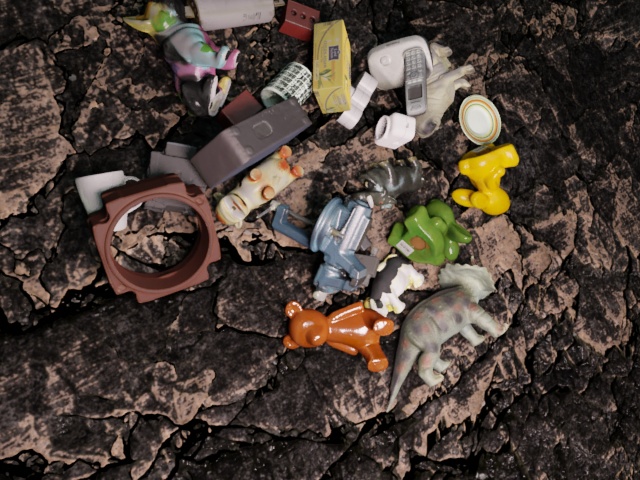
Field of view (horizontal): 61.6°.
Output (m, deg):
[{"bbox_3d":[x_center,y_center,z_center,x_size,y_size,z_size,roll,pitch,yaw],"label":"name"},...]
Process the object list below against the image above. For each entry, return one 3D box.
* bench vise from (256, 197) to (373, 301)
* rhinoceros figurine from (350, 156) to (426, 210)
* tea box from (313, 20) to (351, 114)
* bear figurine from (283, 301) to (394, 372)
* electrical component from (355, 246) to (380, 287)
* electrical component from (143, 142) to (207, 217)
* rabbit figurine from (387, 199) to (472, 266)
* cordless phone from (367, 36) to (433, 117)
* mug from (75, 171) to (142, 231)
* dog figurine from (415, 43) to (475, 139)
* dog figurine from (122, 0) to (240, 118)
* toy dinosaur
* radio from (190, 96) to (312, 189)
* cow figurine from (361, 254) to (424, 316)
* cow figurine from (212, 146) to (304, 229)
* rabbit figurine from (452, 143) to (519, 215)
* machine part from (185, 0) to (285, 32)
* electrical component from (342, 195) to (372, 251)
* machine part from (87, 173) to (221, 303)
[{"bbox_3d":[-0.006,-0.001,1.088,0.241,0.129,0.223,27,114,16],"label":"bench vise"},{"bbox_3d":[0.150,-0.125,1.212,0.190,0.073,0.112,-20,101,-26],"label":"rhinoceros figurine"},{"bbox_3d":[0.027,-0.371,1.157,0.068,0.098,0.169,-5,73,13],"label":"tea box"},{"bbox_3d":[0.030,0.184,1.066,0.196,0.132,0.120,4,106,-18],"label":"bear figurine"},{"bbox_3d":[0.094,0.055,1.166,0.063,0.021,0.094,10,67,23],"label":"electrical component"},{"bbox_3d":[-0.276,-0.117,1.034,0.115,0.058,0.134,6,80,-24],"label":"electrical component"},{"bbox_3d":[0.262,-0.030,1.211,0.159,0.121,0.170,36,48,8],"label":"rabbit figurine"},{"bbox_3d":[0.184,-0.355,1.215,0.088,0.147,0.184,21,66,-57],"label":"cordless phone"},{"bbox_3d":[-0.378,-0.069,0.977,0.109,0.081,0.107,-13,101,-29],"label":"mug"},{"bbox_3d":[0.247,-0.355,1.278,0.190,0.121,0.172,-47,65,-3],"label":"dog figurine"},{"bbox_3d":[-0.276,-0.359,1.044,0.219,0.108,0.191,27,112,4],"label":"dog figurine"},{"bbox_3d":[0.261,0.186,1.190,0.405,0.131,0.192,-32,78,-16],"label":"toy dinosaur"},{"bbox_3d":[-0.127,-0.192,1.035,0.073,0.131,0.229,55,47,-8],"label":"radio"},{"bbox_3d":[0.142,0.113,1.169,0.098,0.068,0.167,46,68,-11],"label":"cow figurine"},{"bbox_3d":[-0.135,-0.098,1.068,0.085,0.127,0.195,51,53,-9],"label":"cow figurine"},{"bbox_3d":[0.408,-0.132,1.299,0.162,0.122,0.173,-33,114,-21],"label":"rabbit figurine"},{"bbox_3d":[-0.185,-0.481,1.116,0.243,0.079,0.079,-18,89,-25],"label":"machine part"},{"bbox_3d":[0.064,-0.031,1.169,0.075,0.048,0.119,-41,99,-22],"label":"electrical component"},{"bbox_3d":[-0.289,-0.003,0.952,0.201,0.087,0.201,-19,116,-21],"label":"machine part"}]
